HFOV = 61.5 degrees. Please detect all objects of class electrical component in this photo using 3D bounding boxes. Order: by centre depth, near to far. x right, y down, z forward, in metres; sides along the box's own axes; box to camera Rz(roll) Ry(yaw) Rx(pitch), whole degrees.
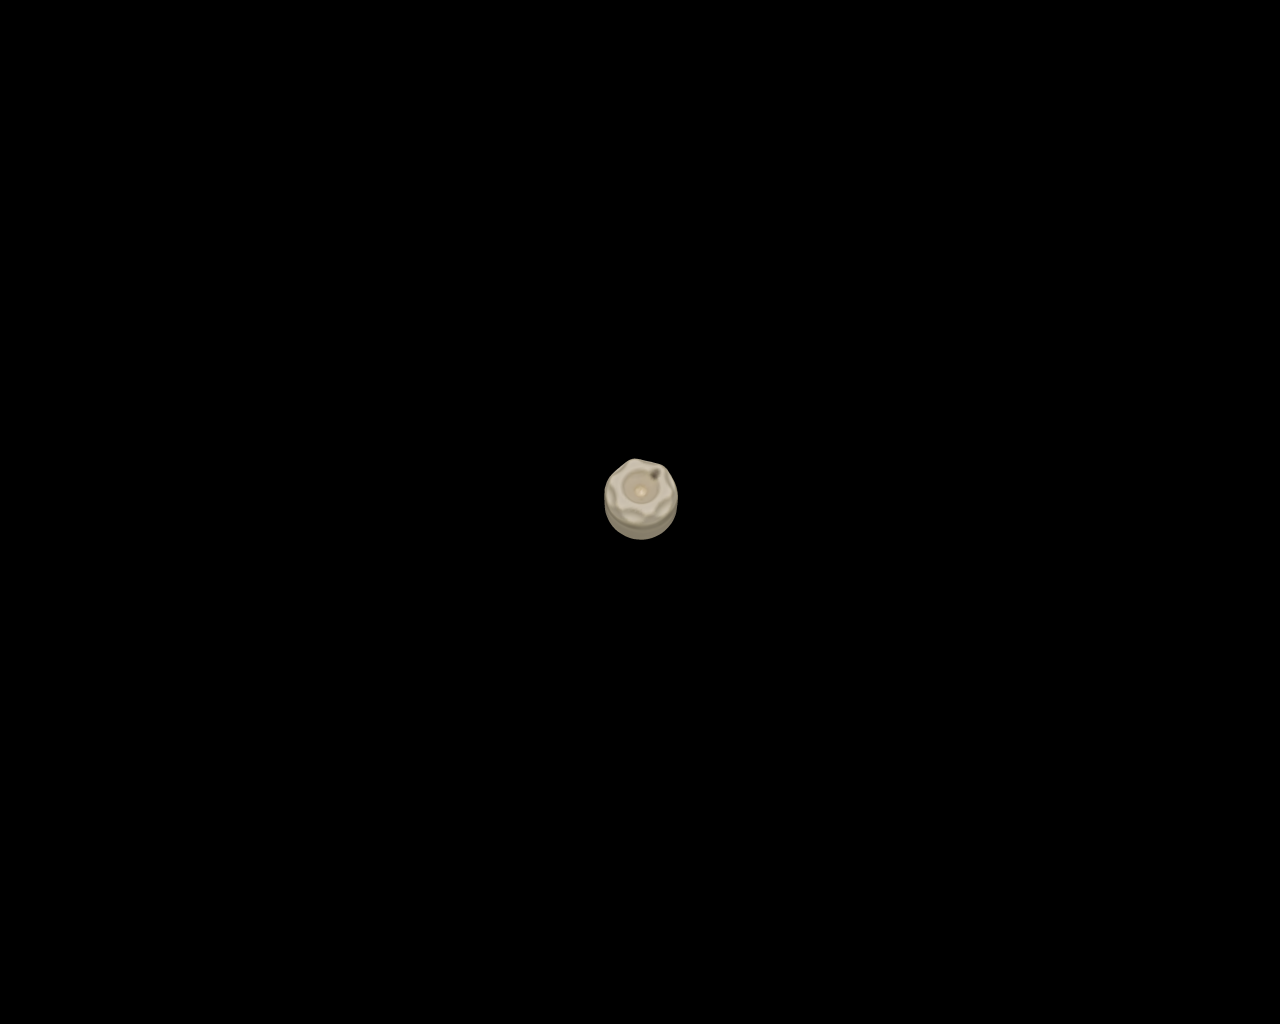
[{"bbox_3d":[0.001,-0.003,0.650,0.043,0.043,0.062,0,-25,0],"label":"electrical component"}]
